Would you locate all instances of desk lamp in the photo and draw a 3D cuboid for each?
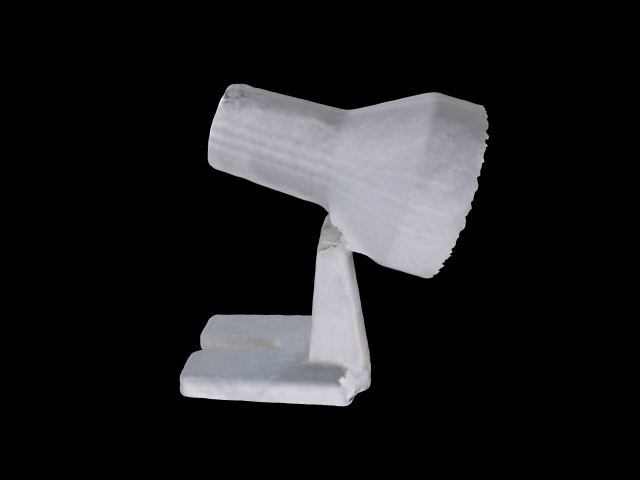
[{"bbox_3d":[0.004,0.001,0.400,0.203,0.214,0.118,1,19,3],"label":"desk lamp"}]
